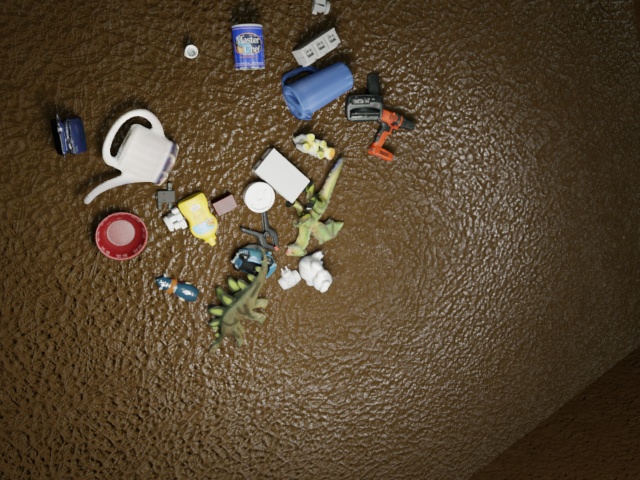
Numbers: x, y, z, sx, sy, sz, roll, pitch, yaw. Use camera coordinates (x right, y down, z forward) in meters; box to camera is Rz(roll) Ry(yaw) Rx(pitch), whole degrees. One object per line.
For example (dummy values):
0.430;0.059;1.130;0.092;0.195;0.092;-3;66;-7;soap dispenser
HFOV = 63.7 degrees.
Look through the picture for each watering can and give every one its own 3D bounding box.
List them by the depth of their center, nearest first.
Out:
-0.594;-0.243;1.653;0.223;0.105;0.348;25;89;-27;watering can

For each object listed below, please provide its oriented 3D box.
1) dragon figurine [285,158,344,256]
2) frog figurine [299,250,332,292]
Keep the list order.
0.006;-0.100;1.982;0.412;0.124;0.238;-46;133;-7;dragon figurine
-0.019;0.135;1.963;0.122;0.163;0.134;5;141;-16;frog figurine
